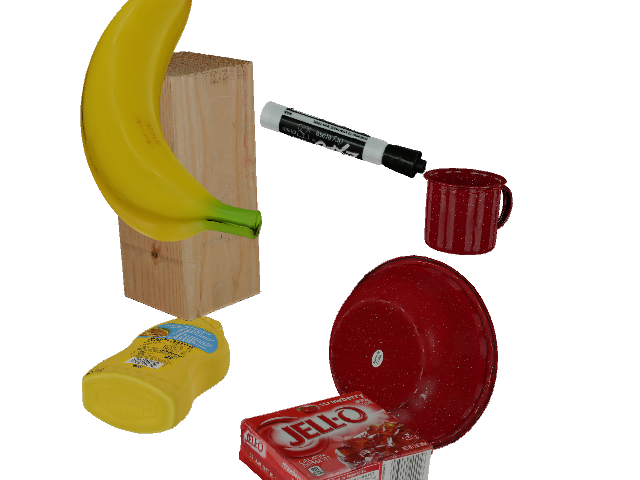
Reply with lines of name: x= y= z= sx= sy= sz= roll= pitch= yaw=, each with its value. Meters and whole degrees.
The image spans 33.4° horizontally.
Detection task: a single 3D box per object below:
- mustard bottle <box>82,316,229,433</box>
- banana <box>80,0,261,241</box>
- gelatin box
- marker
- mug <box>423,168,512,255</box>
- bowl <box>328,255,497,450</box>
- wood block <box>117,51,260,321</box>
mustard bottle: x=-0.141 y=0.117 z=1.027 sx=0.096 sy=0.058 sz=0.191 roll=8 pitch=20 yaw=18
banana: x=-0.081 y=-0.064 z=0.514 sx=0.069 sy=0.198 sz=0.037 roll=-6 pitch=-41 yaw=-15
gelatin box: x=0.008 y=0.122 z=0.619 sx=0.089 sy=0.030 sz=0.073 roll=-7 pitch=24 yaw=-34
marker: x=0.016 y=-0.069 z=0.732 sx=0.121 sy=0.020 sz=0.020 roll=20 pitch=6 yaw=17
mug: x=0.170 y=-0.034 z=1.213 sx=0.117 sy=0.081 sz=0.093 roll=-8 pitch=19 yaw=-33
bowl: x=0.061 y=0.093 z=0.866 sx=0.162 sy=0.162 sz=0.055 roll=0 pitch=-2 yaw=40
wood block: x=-0.115 y=-0.050 z=0.912 sx=0.091 sy=0.206 sz=0.090 roll=17 pitch=26 yaw=39
